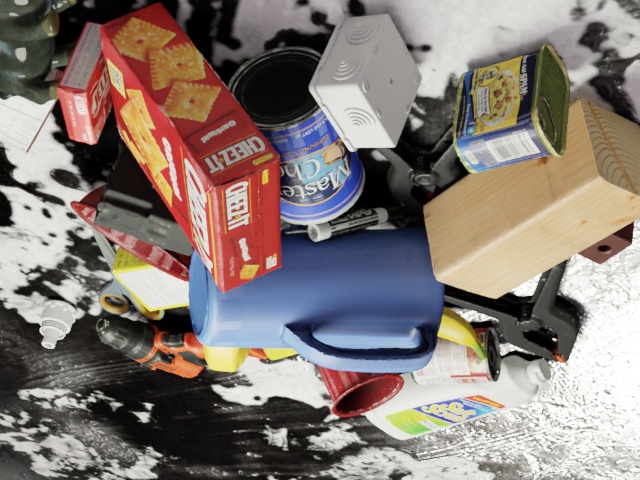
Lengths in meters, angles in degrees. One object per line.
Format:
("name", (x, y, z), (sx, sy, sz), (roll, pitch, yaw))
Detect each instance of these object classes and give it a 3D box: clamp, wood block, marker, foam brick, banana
("clamp", (0.234, 0.085, 1.252), (0.165, 0.036, 0.209), (-9, 141, 27))
("wood block", (0.204, -0.033, 1.012), (0.090, 0.091, 0.206), (17, 143, -34))
("marker", (0.040, -0.019, 1.070), (0.120, 0.020, 0.020), (-15, 163, -37))
("clamp", (0.093, -0.077, 1.055), (0.120, 0.039, 0.171), (9, 146, 8))
("foam brick", (0.270, -0.019, 1.078), (0.078, 0.051, 0.053), (23, 144, -17))
("banana", (0.106, 0.108, 1.300), (0.198, 0.069, 0.037), (2, -173, 29))

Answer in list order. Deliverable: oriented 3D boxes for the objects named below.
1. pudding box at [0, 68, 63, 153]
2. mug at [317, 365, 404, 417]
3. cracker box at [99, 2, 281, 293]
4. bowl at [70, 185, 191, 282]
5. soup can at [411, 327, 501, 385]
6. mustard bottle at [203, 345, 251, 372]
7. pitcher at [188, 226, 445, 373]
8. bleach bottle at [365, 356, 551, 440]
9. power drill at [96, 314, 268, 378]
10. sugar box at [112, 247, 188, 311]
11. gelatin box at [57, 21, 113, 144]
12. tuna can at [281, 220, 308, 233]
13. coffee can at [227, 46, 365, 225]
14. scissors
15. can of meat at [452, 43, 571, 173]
("pudding box", (-0.314, -0.144, 1.071), (0.090, 0.039, 0.114), (24, 145, -20))
("mug", (0.053, 0.148, 1.271), (0.117, 0.081, 0.093), (-21, 150, -7))
("cracker box", (-0.116, -0.082, 0.961), (0.072, 0.214, 0.164), (-26, 150, -18))
("bowl", (-0.192, -0.018, 1.173), (0.162, 0.055, 0.162), (30, 167, 7))
("soup can", (0.168, 0.145, 1.330), (0.102, 0.068, 0.068), (-6, 142, 24))
("mustard bottle", (-0.104, 0.060, 1.181), (0.058, 0.096, 0.192), (7, 143, 4))
("pitcher", (-0.003, 0.058, 1.072), (0.242, 0.145, 0.149), (0, 178, -18))
("bleach bottle", (0.185, 0.199, 1.410), (0.251, 0.068, 0.102), (-23, 133, 36))
("power drill", (-0.171, 0.125, 1.386), (0.188, 0.057, 0.184), (-13, 153, 34))
("sugar box", (-0.151, 0.035, 1.280), (0.176, 0.048, 0.093), (-11, 140, 23))
("gelatin box", (-0.213, -0.146, 0.993), (0.030, 0.089, 0.073), (10, 146, 3))
("tuna can", (-0.008, 0.001, 1.200), (0.086, 0.033, 0.086), (7, 146, 5))
("coffee can", (-0.021, -0.096, 1.002), (0.103, 0.102, 0.140), (0, 144, 16))
("scissors", (-0.268, 0.046, 1.353), (0.096, 0.016, 0.201), (-7, 142, 24))
("can of meat", (0.166, -0.112, 0.929), (0.084, 0.102, 0.057), (-13, 140, 34))
